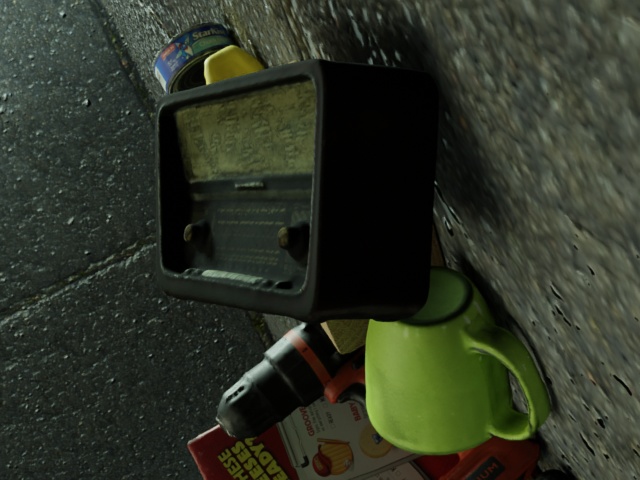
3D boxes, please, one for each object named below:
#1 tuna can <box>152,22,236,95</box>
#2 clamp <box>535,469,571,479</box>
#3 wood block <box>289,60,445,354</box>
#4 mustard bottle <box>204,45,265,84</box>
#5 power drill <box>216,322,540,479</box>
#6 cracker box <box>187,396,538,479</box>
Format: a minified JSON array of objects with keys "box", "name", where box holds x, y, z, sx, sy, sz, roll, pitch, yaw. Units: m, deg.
[{"box":[-0.123,-0.177,1.071,0.034,0.086,0.086,58,172,16],"name":"tuna can"},{"box":[0.197,0.238,0.616,0.164,0.036,0.210,61,177,-14],"name":"clamp"},{"box":[-0.001,-0.029,0.767,0.206,0.090,0.090,54,170,45],"name":"wood block"},{"box":[-0.067,-0.108,1.049,0.096,0.058,0.191,55,171,15],"name":"mustard bottle"},{"box":[0.044,0.125,0.746,0.188,0.184,0.057,48,170,21],"name":"power drill"},{"box":[0.035,0.175,0.799,0.164,0.213,0.072,59,172,21],"name":"cracker box"}]
